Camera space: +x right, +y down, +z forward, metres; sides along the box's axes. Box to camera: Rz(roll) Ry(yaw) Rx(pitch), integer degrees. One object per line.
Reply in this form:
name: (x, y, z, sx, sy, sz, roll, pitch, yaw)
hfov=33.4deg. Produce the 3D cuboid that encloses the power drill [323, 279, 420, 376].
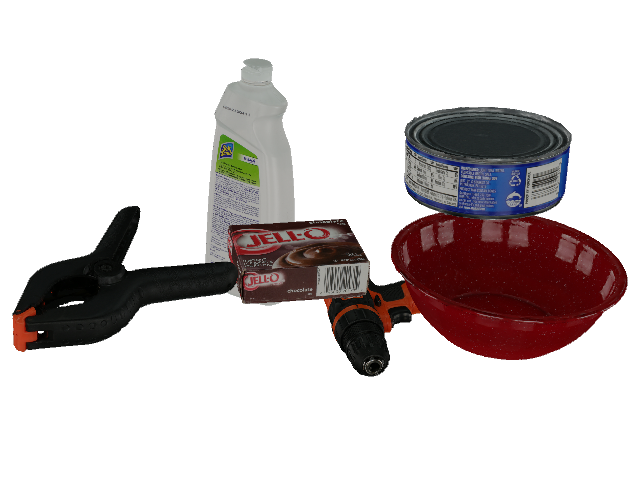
power drill: (0.102, 0.077, 1.138, 0.187, 0.057, 0.184, -5, 28, -10)

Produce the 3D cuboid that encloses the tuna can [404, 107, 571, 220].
tuna can: (0.087, -0.042, 0.560, 0.086, 0.034, 0.086, 0, 24, 0)

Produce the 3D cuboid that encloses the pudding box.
pudding box: (-0.021, 0.017, 0.940, 0.113, 0.039, 0.090, -2, 27, -13)

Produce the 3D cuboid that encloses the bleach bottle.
bleach bottle: (-0.067, -0.063, 1.117, 0.103, 0.251, 0.068, 18, 28, 24)

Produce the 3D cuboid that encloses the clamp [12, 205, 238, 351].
clamp: (-0.160, 0.026, 0.786, 0.171, 0.039, 0.120, -21, 38, -39)

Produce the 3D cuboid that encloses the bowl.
bowl: (0.128, 0.036, 0.746, 0.162, 0.055, 0.162, 3, 28, -2)
